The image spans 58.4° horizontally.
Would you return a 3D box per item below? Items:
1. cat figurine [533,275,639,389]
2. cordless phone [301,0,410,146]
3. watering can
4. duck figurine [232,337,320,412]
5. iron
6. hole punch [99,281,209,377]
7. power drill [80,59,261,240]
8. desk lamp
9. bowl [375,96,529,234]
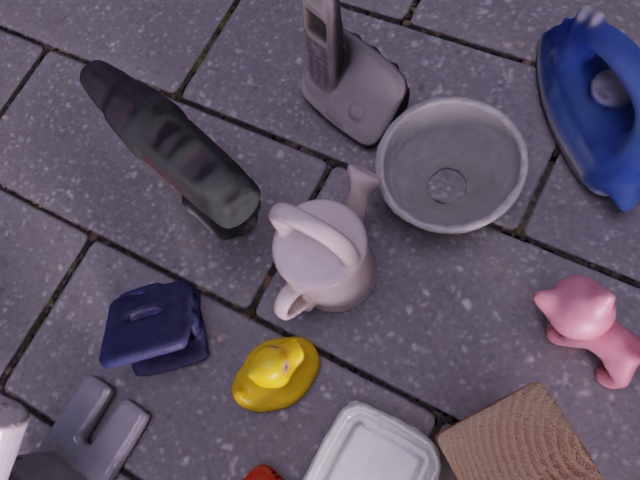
[{"bbox_3d":[0.273,0.083,0.563,0.127,0.118,0.067,39,83,20],"label":"cat figurine"},{"bbox_3d":[0.033,-0.208,0.668,0.147,0.185,0.094,40,83,20],"label":"cordless phone"},{"bbox_3d":[0.004,0.001,0.599,0.100,0.194,0.173,8,73,13],"label":"watering can"},{"bbox_3d":[-0.054,0.142,0.621,0.104,0.086,0.077,-33,69,-1],"label":"duck figurine"},{"bbox_3d":[0.317,-0.170,0.627,0.118,0.142,0.258,-24,69,2],"label":"iron"},{"bbox_3d":[-0.194,0.098,0.659,0.108,0.091,0.101,-16,70,5],"label":"hole punch"},{"bbox_3d":[-0.149,-0.084,0.648,0.229,0.209,0.076,39,82,20],"label":"power drill"},{"bbox_3d":[-0.306,0.234,0.569,0.117,0.214,0.203,26,78,18],"label":"desk lamp"},{"bbox_3d":[0.149,-0.077,0.662,0.167,0.075,0.167,-3,71,10],"label":"bowl"}]
